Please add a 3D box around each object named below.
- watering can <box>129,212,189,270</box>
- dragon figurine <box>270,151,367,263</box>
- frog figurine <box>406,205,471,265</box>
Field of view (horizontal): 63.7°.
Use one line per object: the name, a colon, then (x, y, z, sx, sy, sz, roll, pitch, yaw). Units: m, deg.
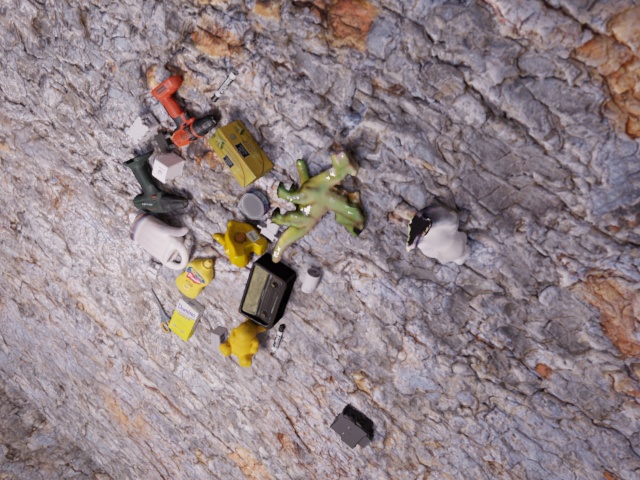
watering can: (-0.522, -0.014, 1.705, 0.224, 0.106, 0.341, 36, 147, 2)
dragon figurine: (0.004, -0.070, 1.395, 0.243, 0.124, 0.401, 20, 124, 12)
frog figurine: (0.300, -0.012, 1.259, 0.159, 0.125, 0.135, 14, 119, -19)
